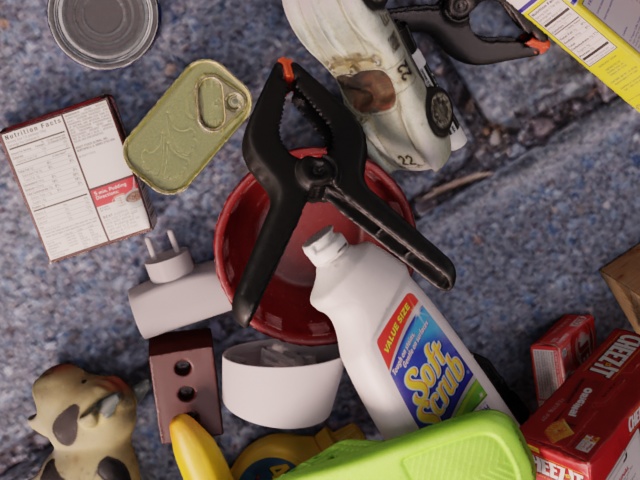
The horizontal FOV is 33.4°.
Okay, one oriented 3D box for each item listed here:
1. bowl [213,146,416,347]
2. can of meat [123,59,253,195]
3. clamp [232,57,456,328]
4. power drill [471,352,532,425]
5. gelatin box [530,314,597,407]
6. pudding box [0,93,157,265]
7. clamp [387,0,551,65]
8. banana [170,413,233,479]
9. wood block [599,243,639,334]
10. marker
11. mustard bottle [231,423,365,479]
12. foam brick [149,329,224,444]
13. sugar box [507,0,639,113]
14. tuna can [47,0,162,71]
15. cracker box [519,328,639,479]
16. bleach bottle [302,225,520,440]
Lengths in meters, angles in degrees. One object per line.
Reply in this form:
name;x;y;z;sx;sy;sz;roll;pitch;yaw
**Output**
bowl;-0.006;0.001;0.859;0.162;0.055;0.162;-1;102;-7
can of meat;-0.100;-0.090;0.813;0.057;0.084;0.102;40;95;-12
clamp;-0.011;-0.037;0.777;0.164;0.036;0.210;-16;69;-19
power drill;0.110;0.210;0.916;0.187;0.057;0.184;-34;104;1
gelatin box;0.210;0.116;0.901;0.030;0.073;0.089;1;108;37
pudding box;-0.188;-0.048;0.836;0.090;0.039;0.113;-18;102;-1
clamp;0.097;-0.181;0.841;0.171;0.039;0.120;33;112;-12
banana;-0.090;0.236;0.842;0.069;0.037;0.198;6;84;-50
wood block;0.354;0.013;0.886;0.206;0.090;0.091;-34;105;1
marker;0.084;-0.123;0.845;0.020;0.020;0.121;-33;120;1
mustard bottle;-0.041;0.220;0.901;0.191;0.058;0.096;-39;96;2
foam brick;-0.109;0.118;0.874;0.053;0.051;0.078;-8;103;-5
sugar box;0.212;-0.185;0.828;0.176;0.048;0.093;36;55;-10
tuna can;-0.164;-0.172;0.814;0.086;0.034;0.086;-1;102;-6
cracker box;0.225;0.203;0.854;0.163;0.072;0.214;-35;128;-39
bleach bottle;0.064;0.101;0.822;0.102;0.068;0.251;-41;103;-20
